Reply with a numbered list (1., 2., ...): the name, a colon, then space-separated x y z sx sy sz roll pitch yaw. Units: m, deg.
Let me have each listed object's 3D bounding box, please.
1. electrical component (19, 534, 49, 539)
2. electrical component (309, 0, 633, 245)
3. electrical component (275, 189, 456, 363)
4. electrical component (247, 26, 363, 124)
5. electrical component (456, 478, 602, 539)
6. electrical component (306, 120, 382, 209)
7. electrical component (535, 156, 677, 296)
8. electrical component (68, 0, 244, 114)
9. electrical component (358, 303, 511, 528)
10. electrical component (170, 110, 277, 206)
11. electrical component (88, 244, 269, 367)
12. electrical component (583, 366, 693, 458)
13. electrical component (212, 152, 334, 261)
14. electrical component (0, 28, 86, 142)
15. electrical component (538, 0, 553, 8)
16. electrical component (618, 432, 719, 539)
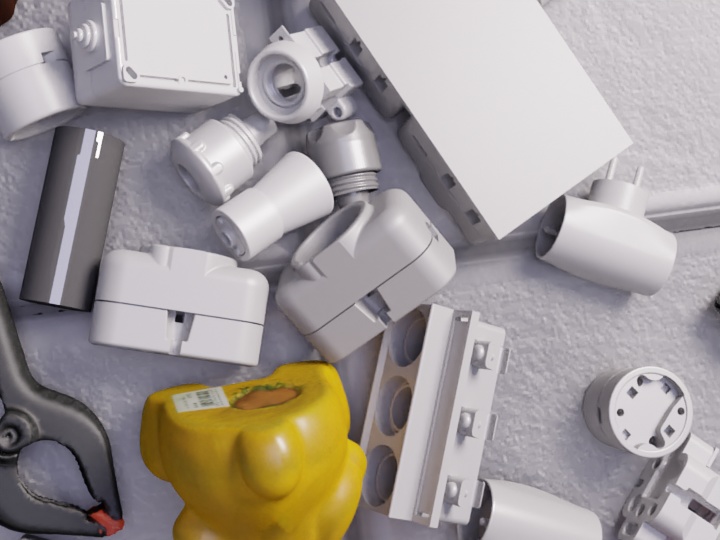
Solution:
1. electrical component: -0.175 0.193 0.577 0.047 0.076 0.083 18 81 -9
2. electrical component: 0.064 -0.121 0.664 0.105 0.060 0.186 -35 92 -12
3. electrical component: 0.000 0.000 0.623 0.095 0.053 0.059 -36 107 15
4. electrical component: -0.035 -0.114 0.639 0.048 0.055 0.066 -37 88 32
5. electrical component: 0.095 0.173 0.650 0.077 0.043 0.079 20 95 -18
6. electrical component: -0.007 -0.057 0.652 0.043 0.043 0.062 -12 88 -12
7. electrical component: 0.161 -0.032 0.684 0.077 0.043 0.079 19 81 -9
8. electrical component: -0.124 -0.126 0.611 0.096 0.061 0.061 -3 85 -43
9. electrical component: 0.042 0.085 0.637 0.063 0.079 0.121 17 81 -32
10. electrical component: -0.078 -0.072 0.639 0.062 0.048 0.048 -40 93 -19
11. electrical component: -0.103 0.020 0.620 0.095 0.054 0.059 9 83 -11
12. electrical component: 0.172 0.088 0.673 0.055 0.047 0.055 1 85 -11
13. electrical component: -0.054 -0.035 0.630 0.065 0.044 0.044 -36 93 -26
14. electrical component: -0.189 -0.105 0.614 0.055 0.055 0.047 -25 94 -13
15. electrical component: 0.128 -0.198 0.695 0.065 0.044 0.044 -37 93 -7
16. electrical component: 0.206 0.149 0.669 0.057 0.058 0.078 34 79 -4
